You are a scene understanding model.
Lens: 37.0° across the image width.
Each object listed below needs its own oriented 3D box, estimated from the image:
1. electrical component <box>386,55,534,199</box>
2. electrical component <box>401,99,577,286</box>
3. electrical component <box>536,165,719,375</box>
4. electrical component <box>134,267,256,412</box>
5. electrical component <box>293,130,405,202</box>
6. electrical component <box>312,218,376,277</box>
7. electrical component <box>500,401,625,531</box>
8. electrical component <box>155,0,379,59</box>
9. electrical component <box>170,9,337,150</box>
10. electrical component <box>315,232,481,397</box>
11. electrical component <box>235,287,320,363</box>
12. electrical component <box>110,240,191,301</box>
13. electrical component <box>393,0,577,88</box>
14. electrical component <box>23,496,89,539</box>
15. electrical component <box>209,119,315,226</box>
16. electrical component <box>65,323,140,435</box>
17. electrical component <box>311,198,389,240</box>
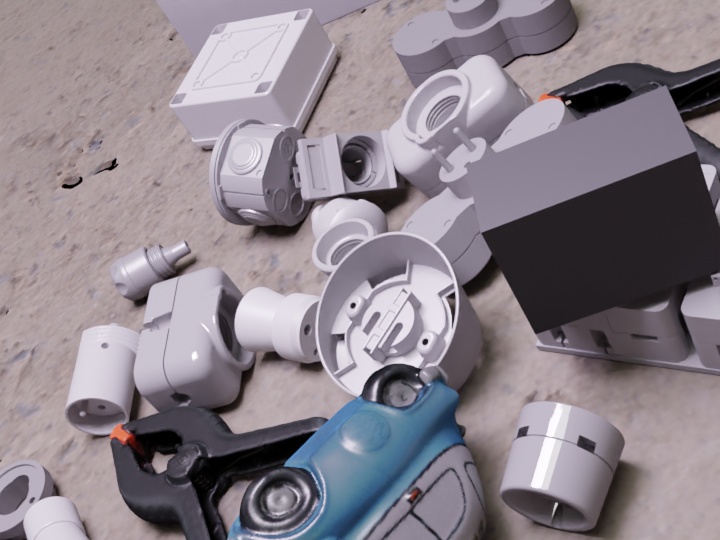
[{"bbox_3d":[0.068,-0.097,0.734,0.095,0.059,0.053,-39,39,19],"label":"electrical component"},{"bbox_3d":[0.075,-0.058,0.677,0.138,0.074,0.052,-43,26,8],"label":"electrical component"},{"bbox_3d":[0.190,-0.005,0.586,0.186,0.060,0.105,6,55,36],"label":"electrical component"},{"bbox_3d":[-0.110,0.048,0.732,0.059,0.053,0.095,-17,44,19],"label":"electrical component"},{"bbox_3d":[-0.012,-0.073,0.772,0.081,0.042,0.064,-8,-2,-33],"label":"electrical component"},{"bbox_3d":[0.000,0.000,0.706,0.045,0.055,0.045,-18,44,18],"label":"electrical component"},{"bbox_3d":[0.102,0.101,0.548,0.055,0.055,0.047,3,57,35],"label":"electrical component"},{"bbox_3d":[-0.084,-0.268,0.977,0.186,0.105,0.060,-20,43,15],"label":"electrical component"},{"bbox_3d":[-0.089,-0.162,0.916,0.109,0.056,0.108,-1,51,32],"label":"electrical component"},{"bbox_3d":[0.023,0.035,0.647,0.099,0.064,0.099,-14,57,22],"label":"electrical component"},{"bbox_3d":[-0.048,0.036,0.710,0.055,0.045,0.045,8,56,37],"label":"electrical component"},{"bbox_3d":[-0.159,-0.003,0.827,0.061,0.035,0.035,-29,41,2],"label":"electrical component"},{"bbox_3d":[0.089,-0.194,0.820,0.138,0.073,0.052,-16,44,19],"label":"electrical component"},{"bbox_3d":[-0.188,0.173,0.674,0.044,0.044,0.065,-39,37,-5],"label":"electrical component"},{"bbox_3d":[-0.071,-0.071,0.802,0.051,0.080,0.080,8,56,31],"label":"electrical component"},{"bbox_3d":[-0.180,0.071,0.763,0.043,0.043,0.081,-18,43,17],"label":"electrical component"},{"bbox_3d":[-0.013,-0.030,0.753,0.048,0.048,0.062,-43,32,-11],"label":"electrical component"}]
